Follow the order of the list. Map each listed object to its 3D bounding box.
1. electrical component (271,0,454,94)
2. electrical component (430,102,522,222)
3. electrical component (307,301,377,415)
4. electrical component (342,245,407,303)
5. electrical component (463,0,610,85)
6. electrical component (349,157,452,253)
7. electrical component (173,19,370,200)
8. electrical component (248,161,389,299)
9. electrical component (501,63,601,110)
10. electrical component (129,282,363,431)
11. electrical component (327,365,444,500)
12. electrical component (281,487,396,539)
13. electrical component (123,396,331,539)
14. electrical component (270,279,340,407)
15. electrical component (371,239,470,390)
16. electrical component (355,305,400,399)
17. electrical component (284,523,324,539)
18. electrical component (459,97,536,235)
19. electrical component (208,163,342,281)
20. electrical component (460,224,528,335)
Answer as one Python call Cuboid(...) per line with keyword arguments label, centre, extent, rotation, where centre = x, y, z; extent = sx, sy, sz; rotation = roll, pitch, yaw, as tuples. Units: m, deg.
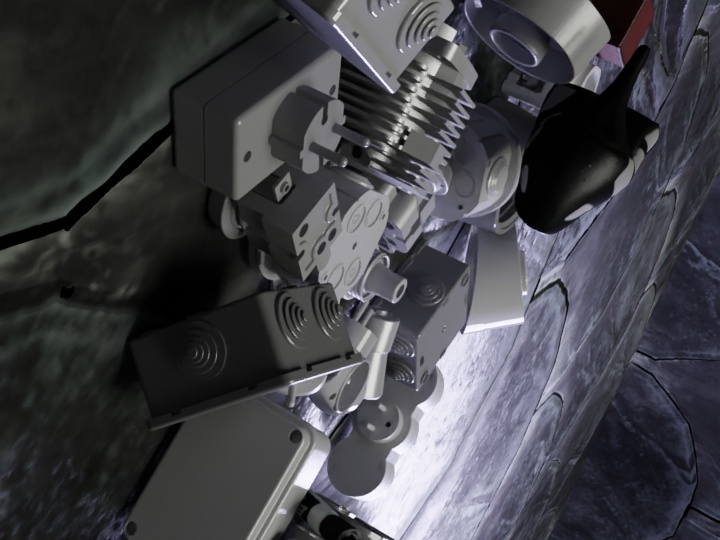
Cuboid(label="electrical component", centre=(-0.014, -0.129, 0.447), extent=(0.048, 0.100, 0.100), rotation=(-50, 160, 4))
Cuboid(label="electrical component", centre=(0.065, -0.073, 0.735), extent=(0.051, 0.080, 0.080), rotation=(-22, 136, -55))
Cuboid(label="electrical component", centre=(-0.013, 0.057, 0.758), extent=(0.079, 0.044, 0.077), rotation=(-58, 159, -14))
Cuboid(label="electrical component", centre=(0.000, 0.000, 0.692), extent=(0.048, 0.062, 0.048), rotation=(-49, 156, -31))
Cuboid(label="electrical component", centre=(0.120, -0.173, 0.719), extent=(0.064, 0.099, 0.099), rotation=(-54, 159, -6))
Cuboid(label="electrical component", centre=(0.023, -0.053, 0.689), extent=(0.057, 0.058, 0.078), rotation=(-54, 160, -13))
Cuboid(label="electrical component", centre=(-0.032, -0.070, 0.506), extent=(0.083, 0.076, 0.047), rotation=(-45, 154, -39))
Cuboid(label="electrical component", centre=(-0.024, -0.024, 0.620), extent=(0.080, 0.051, 0.080), rotation=(-50, 157, -31))
Cuboid(label="electrical component", centre=(0.164, -0.156, 0.900), extent=(0.089, 0.056, 0.050), rotation=(-4, 119, -67))
Cuboid(label="electrical component", centre=(-0.059, 0.043, 0.563), extent=(0.100, 0.100, 0.048), rotation=(-6, 77, -66))
Cuboid(label="electrical component", centre=(0.019, 0.129, 0.917), extent=(0.138, 0.052, 0.073), rotation=(-59, 159, -8))
Cuboid(label="electrical component", centre=(-0.030, 0.210, 0.824), extent=(0.060, 0.105, 0.186), rotation=(-59, 160, -10))
Cuboid(label="electrical component", centre=(-0.079, 0.129, 0.643), extent=(0.113, 0.078, 0.057), rotation=(-60, 163, -6))
Cuboid(label="electrical component", centre=(-0.038, 0.049, 0.662), extent=(0.079, 0.043, 0.077), rotation=(-86, -175, -51))
Cuboid(label="electrical component", centre=(0.049, 0.039, 0.880), extent=(0.099, 0.048, 0.099), rotation=(-52, 156, -29))
Cuboid(label="electrical component", centre=(0.005, 0.059, 0.813), extent=(0.044, 0.044, 0.065), rotation=(-9, 119, -66))
Cuboid(label="electrical component", centre=(-0.033, 0.198, 0.672), extent=(0.059, 0.054, 0.095), rotation=(-59, 175, -11))
Cuboid(label="electrical component", centre=(0.120, -0.081, 0.884), extent=(0.108, 0.060, 0.108), rotation=(-50, 156, -31))
Cuboid(label="electrical component", centre=(-0.044, -0.031, 0.555), extent=(0.048, 0.055, 0.066), rotation=(-53, 158, -23))
Cuboid(label="electrical component", centre=(0.116, 0.006, 0.955), extent=(0.099, 0.064, 0.099), rotation=(-5, 90, -83))
